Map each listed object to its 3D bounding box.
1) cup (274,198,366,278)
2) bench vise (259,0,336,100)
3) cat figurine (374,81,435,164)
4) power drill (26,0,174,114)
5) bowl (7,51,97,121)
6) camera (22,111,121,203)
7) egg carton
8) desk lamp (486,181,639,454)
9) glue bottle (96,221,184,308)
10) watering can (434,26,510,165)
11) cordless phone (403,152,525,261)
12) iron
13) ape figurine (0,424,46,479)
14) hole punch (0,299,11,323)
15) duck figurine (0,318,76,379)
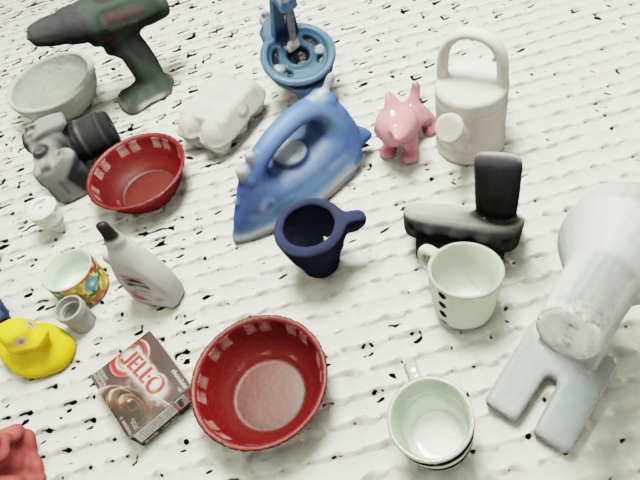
[{"bbox_3d":[0.007,0.003,0.746,0.117,0.095,0.091,-16,53,2],"label":"cup"},{"bbox_3d":[-0.064,-0.325,0.918,0.122,0.220,0.206,-43,57,-17],"label":"bench vise"},{"bbox_3d":[0.120,-0.175,0.832,0.067,0.118,0.128,18,61,24],"label":"cat figurine"},{"bbox_3d":[-0.351,-0.329,0.994,0.230,0.209,0.075,-36,55,-13],"label":"power drill"},{"bbox_3d":[-0.484,-0.271,1.068,0.167,0.075,0.167,-6,54,9],"label":"bowl"},{"bbox_3d":[-0.408,-0.158,0.954,0.137,0.101,0.143,-26,54,-6],"label":"camera"},{"bbox_3d":[-0.162,-0.212,0.954,0.107,0.069,0.150,19,61,24],"label":"egg carton"},{"bbox_3d":[0.262,0.075,0.561,0.117,0.214,0.203,28,65,28],"label":"desk lamp"},{"bbox_3d":[-0.241,0.029,0.735,0.078,0.173,0.037,5,56,17],"label":"glue bottle"},{"bbox_3d":[0.206,-0.196,0.780,0.100,0.194,0.173,-2,55,12],"label":"watering can"},{"bbox_3d":[0.172,-0.050,0.689,0.147,0.185,0.094,5,57,17],"label":"cordless phone"},{"bbox_3d":[-0.047,-0.119,0.816,0.118,0.142,0.259,34,68,31],"label":"iron"},{"bbox_3d":[-0.368,0.248,0.660,0.076,0.092,0.078,2,56,14],"label":"ape figurine"},{"bbox_3d":[-0.490,0.111,0.786,0.109,0.091,0.100,-42,57,-17],"label":"hole punch"},{"bbox_3d":[-0.387,0.132,0.751,0.104,0.086,0.077,3,56,15],"label":"duck figurine"}]
